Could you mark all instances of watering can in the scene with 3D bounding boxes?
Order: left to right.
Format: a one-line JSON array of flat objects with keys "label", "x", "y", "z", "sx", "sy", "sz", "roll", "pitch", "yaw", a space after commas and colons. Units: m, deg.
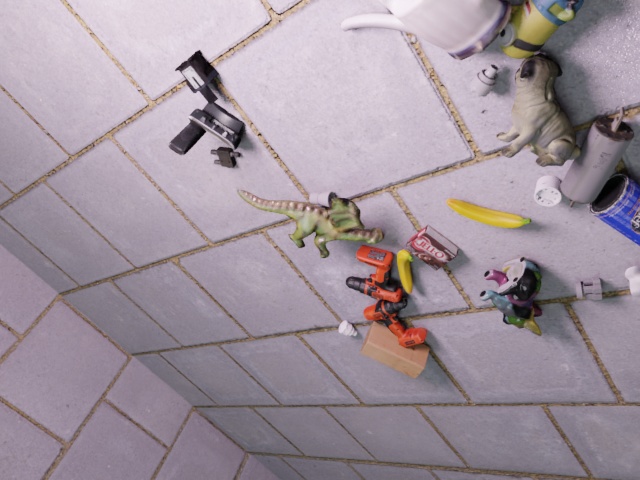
[{"label": "watering can", "x": 0.193, "y": -0.415, "z": 0.945, "sx": 0.223, "sy": 0.105, "sz": 0.347, "roll": 25, "pitch": 170, "yaw": -22}]

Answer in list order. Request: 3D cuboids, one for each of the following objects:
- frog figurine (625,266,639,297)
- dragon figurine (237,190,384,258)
[{"label": "frog figurine", "x": 0.798, "y": 0.118, "z": 1.202, "sx": 0.162, "sy": 0.123, "sz": 0.134, "roll": 46, "pitch": 163, "yaw": 37}, {"label": "dragon figurine", "x": 0.004, "y": -0.069, "z": 1.365, "sx": 0.407, "sy": 0.125, "sz": 0.240, "roll": 27, "pitch": 146, "yaw": -30}]
